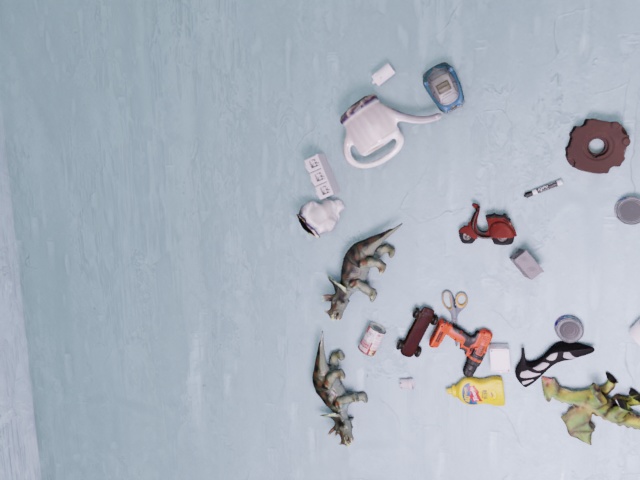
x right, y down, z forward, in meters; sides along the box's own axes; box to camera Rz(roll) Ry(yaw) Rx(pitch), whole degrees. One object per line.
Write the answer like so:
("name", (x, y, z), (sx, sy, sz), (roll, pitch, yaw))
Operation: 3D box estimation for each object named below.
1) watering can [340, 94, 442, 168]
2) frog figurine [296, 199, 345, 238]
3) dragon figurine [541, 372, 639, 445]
("watering can", (0.211, -0.390, 1.725), (0.344, 0.105, 0.225), (-33, 87, 20))
("frog figurine", (0.006, -0.093, 1.854), (0.161, 0.120, 0.138), (-42, 75, -16))
("dragon figurine", (0.910, 0.571, 1.667), (0.412, 0.124, 0.238), (38, 125, 11))
